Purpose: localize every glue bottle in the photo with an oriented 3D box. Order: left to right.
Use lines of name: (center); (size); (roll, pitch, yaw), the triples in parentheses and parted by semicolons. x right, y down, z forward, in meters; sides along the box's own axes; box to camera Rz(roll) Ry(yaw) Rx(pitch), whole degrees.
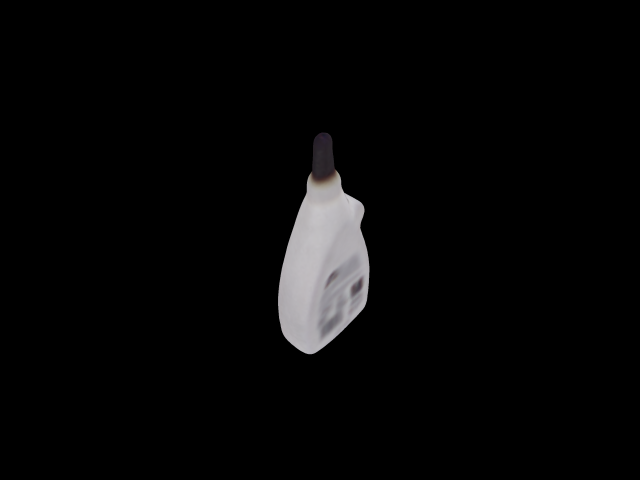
glue bottle: (0.004, 0.001, 0.400); (0.037, 0.173, 0.078); (31, 51, 30)
